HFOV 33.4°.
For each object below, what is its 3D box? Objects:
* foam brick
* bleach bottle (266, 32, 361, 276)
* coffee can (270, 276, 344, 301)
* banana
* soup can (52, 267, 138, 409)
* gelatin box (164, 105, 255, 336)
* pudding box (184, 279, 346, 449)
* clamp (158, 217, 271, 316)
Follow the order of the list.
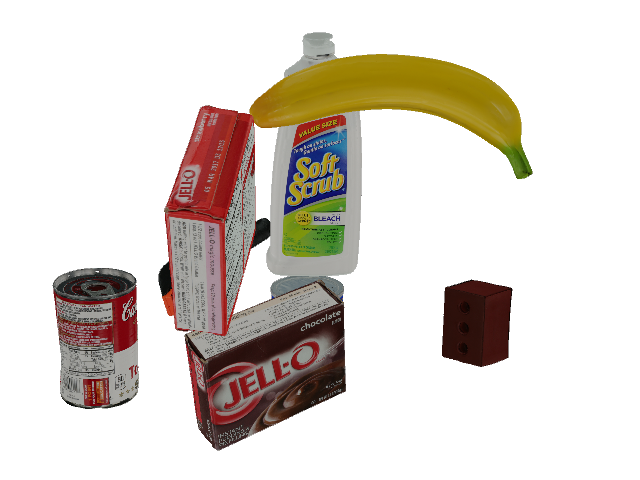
[{"bbox_3d":[0.162,0.085,1.108,0.053,0.078,0.051,11,17,41],"label":"foam brick"},{"bbox_3d":[-0.009,-0.087,1.099,0.102,0.251,0.068,0,26,3],"label":"bleach bottle"},{"bbox_3d":[-0.018,0.130,1.502,0.103,0.140,0.103,0,19,0],"label":"coffee can"},{"bbox_3d":[0.054,-0.094,0.724,0.197,0.069,0.037,10,-21,-3],"label":"banana"},{"bbox_3d":[-0.188,0.082,0.896,0.068,0.102,0.068,1,18,-1],"label":"soup can"},{"bbox_3d":[-0.053,-0.009,0.523,0.030,0.073,0.089,8,-42,4],"label":"gelatin box"},{"bbox_3d":[-0.037,0.088,0.762,0.113,0.090,0.039,-23,44,-24],"label":"pudding box"},{"bbox_3d":[-0.128,0.023,1.244,0.120,0.039,0.171,-7,37,21],"label":"clamp"}]
